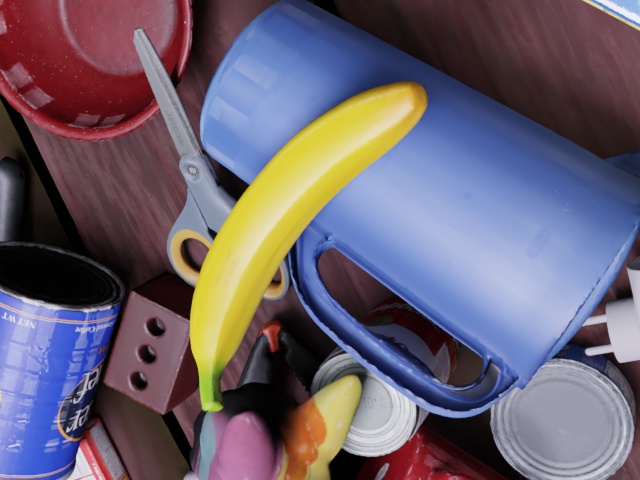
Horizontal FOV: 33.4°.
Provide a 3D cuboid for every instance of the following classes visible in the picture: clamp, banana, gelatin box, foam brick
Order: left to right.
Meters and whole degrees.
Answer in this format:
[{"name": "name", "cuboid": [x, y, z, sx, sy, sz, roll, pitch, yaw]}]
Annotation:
[{"name": "clamp", "cuboid": [-0.235, 0.024, 0.781, 0.120, 0.039, 0.171, -26, 102, 24]}, {"name": "gelatin box", "cuboid": [-0.193, 0.182, 0.814, 0.089, 0.030, 0.073, -21, 99, 24]}, {"name": "foam brick", "cuboid": [-0.108, 0.071, 0.737, 0.053, 0.051, 0.078, 25, 113, 13]}, {"name": "banana", "cuboid": [-0.016, -0.007, 0.548, 0.070, 0.037, 0.198, 44, 109, 36]}, {"name": "clamp", "cuboid": [0.000, 0.156, 0.715, 0.164, 0.036, 0.210, -6, 93, -4]}]

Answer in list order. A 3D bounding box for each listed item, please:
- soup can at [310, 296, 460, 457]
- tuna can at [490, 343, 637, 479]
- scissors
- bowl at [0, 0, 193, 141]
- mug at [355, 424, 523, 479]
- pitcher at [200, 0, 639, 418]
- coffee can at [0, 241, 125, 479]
[{"name": "soup can", "cuboid": [0.041, 0.081, 0.654, 0.069, 0.102, 0.068, 6, 107, 20]}, {"name": "tuna can", "cuboid": [0.150, 0.107, 0.658, 0.086, 0.033, 0.086, 6, 107, 19]}, {"name": "scissors", "cuboid": [-0.089, -0.036, 0.685, 0.096, 0.016, 0.201, -17, 119, 35]}, {"name": "bowl", "cuboid": [-0.143, -0.147, 0.686, 0.162, 0.055, 0.162, 6, 107, 19]}, {"name": "mug", "cuboid": [0.074, 0.163, 0.651, 0.081, 0.093, 0.117, 34, 154, -12]}, {"name": "pitcher", "cuboid": [0.049, -0.026, 0.604, 0.243, 0.149, 0.145, 33, 125, 13]}, {"name": "coffee can", "cuboid": [-0.200, 0.085, 0.724, 0.103, 0.102, 0.140, 23, 106, 14]}]
